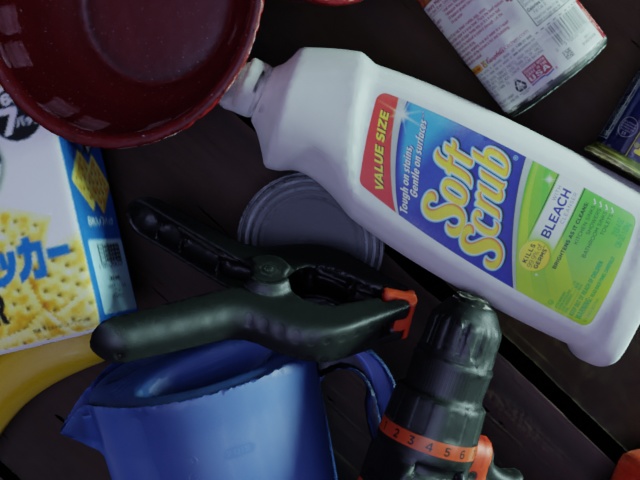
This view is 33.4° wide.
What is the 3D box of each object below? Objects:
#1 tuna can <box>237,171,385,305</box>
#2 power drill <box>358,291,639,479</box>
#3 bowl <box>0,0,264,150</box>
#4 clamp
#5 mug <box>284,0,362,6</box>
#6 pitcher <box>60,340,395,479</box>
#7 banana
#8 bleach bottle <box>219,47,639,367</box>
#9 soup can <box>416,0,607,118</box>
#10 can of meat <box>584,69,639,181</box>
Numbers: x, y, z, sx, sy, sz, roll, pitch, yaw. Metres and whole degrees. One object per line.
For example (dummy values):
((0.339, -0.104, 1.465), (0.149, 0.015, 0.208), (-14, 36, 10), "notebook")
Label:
((-0.004, 0.001, 0.627), (0.086, 0.033, 0.086), (1, 100, 8), "tuna can")
((0.113, 0.134, 0.587), (0.187, 0.057, 0.184), (17, 96, -18), "power drill")
((-0.096, -0.128, 0.552), (0.162, 0.055, 0.162), (1, 95, 17), "bowl")
((-0.036, 0.022, 0.581), (0.171, 0.120, 0.039), (5, 135, -13), "clamp")
((0.010, -0.174, 0.558), (0.117, 0.081, 0.093), (-34, 113, 0), "mug")
((-0.033, 0.174, 0.619), (0.149, 0.144, 0.243), (-4, 105, 39), "pitcher")
((-0.195, 0.109, 0.672), (0.198, 0.037, 0.069), (-40, 90, 12), "banana")
((0.061, -0.027, 0.577), (0.250, 0.068, 0.102), (24, 96, -6), "bleach bottle")
((0.097, -0.126, 0.573), (0.068, 0.068, 0.102), (-38, 93, 12), "soup can")
((0.210, -0.059, 0.575), (0.102, 0.057, 0.084), (30, 100, 2), "can of meat")
